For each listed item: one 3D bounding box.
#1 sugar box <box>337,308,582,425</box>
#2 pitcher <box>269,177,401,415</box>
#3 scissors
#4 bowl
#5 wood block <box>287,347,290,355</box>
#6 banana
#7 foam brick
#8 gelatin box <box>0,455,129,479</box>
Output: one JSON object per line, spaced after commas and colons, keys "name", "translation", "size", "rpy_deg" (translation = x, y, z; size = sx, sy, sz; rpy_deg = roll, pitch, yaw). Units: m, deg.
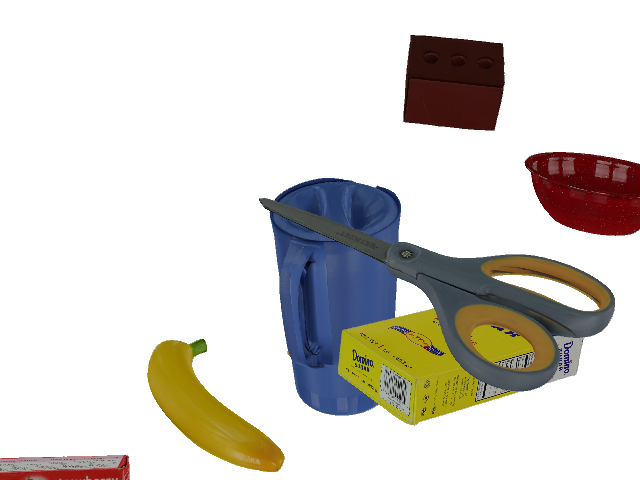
{"name": "sugar box", "translation": [0.112, 0.088, 0.839], "size": [0.175, 0.048, 0.093], "rpy_deg": [-13, 28, -33]}
{"name": "pitcher", "translation": [0.015, 0.069, 1.129], "size": [0.149, 0.243, 0.145], "rpy_deg": [-13, 32, -15]}
{"name": "scissors", "translation": [0.045, 0.025, 0.546], "size": [0.202, 0.016, 0.096], "rpy_deg": [12, 42, 16]}
{"name": "bowl", "translation": [0.290, -0.046, 1.115], "size": [0.162, 0.055, 0.162], "rpy_deg": [6, 20, -2]}
{"name": "wood block", "translation": [0.007, 0.041, 1.389], "size": [0.090, 0.206, 0.091], "rpy_deg": [4, 23, 0]}
{"name": "banana", "translation": [-0.094, 0.124, 0.844], "size": [0.069, 0.037, 0.198], "rpy_deg": [-9, 28, -22]}
{"name": "foam brick", "translation": [0.108, -0.127, 0.866], "size": [0.078, 0.053, 0.051], "rpy_deg": [6, -40, 2]}
{"name": "gelatin box", "translation": [-0.143, 0.151, 0.553], "size": [0.089, 0.073, 0.030], "rpy_deg": [-1, 4, -3]}
